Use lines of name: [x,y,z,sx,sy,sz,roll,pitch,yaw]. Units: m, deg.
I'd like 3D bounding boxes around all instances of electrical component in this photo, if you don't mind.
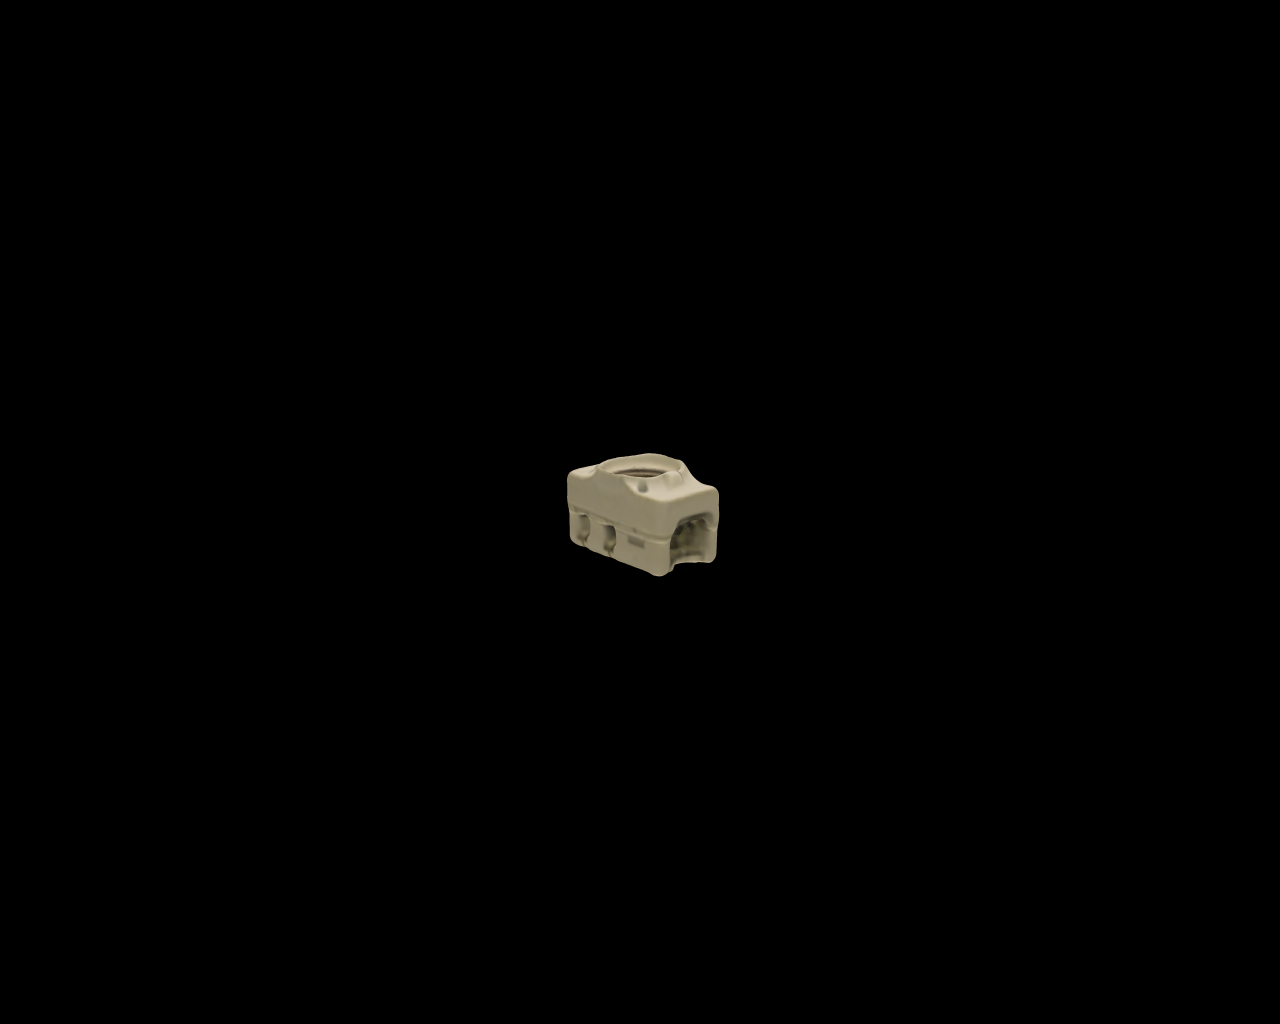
electrical component: [0.001,-0.003,0.650,0.050,0.055,0.089,-14,22,-38]
